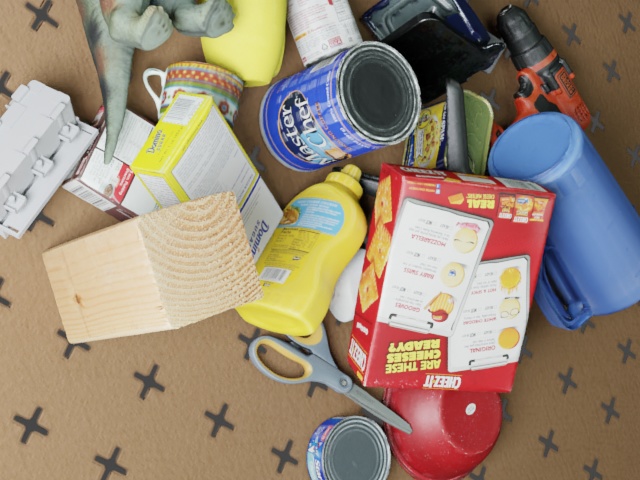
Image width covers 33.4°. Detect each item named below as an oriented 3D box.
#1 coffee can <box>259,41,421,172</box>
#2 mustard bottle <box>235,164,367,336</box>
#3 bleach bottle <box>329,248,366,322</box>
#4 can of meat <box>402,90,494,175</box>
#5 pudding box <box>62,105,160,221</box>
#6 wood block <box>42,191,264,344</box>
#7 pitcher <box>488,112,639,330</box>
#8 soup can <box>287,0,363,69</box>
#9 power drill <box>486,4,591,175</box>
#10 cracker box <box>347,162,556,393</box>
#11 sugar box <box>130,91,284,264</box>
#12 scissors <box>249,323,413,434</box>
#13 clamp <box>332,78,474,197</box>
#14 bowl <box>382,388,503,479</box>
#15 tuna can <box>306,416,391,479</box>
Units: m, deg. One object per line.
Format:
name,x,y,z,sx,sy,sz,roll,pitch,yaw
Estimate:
coffee can,0.018,-0.131,1.071,0.102,0.141,0.103,6,79,-34
mustard bottle,-0.007,0.002,1.061,0.058,0.096,0.191,53,55,-41
bleach bottle,0.097,0.058,1.145,0.250,0.068,0.102,-1,83,-32
can of meat,0.139,-0.106,1.183,0.057,0.084,0.102,20,72,-31
pudding box,-0.170,-0.063,0.995,0.113,0.039,0.090,33,66,-29
wood block,-0.146,0.027,0.894,0.090,0.207,0.091,-18,93,-35
pitcher,0.279,-0.021,1.197,0.242,0.145,0.149,48,22,-40
soup can,-0.002,-0.238,1.116,0.068,0.069,0.102,-25,95,-34
power drill,0.235,-0.166,1.274,0.187,0.057,0.184,-47,109,-30
cracker box,0.127,0.039,1.063,0.164,0.072,0.214,5,106,-17
sugar box,-0.100,-0.045,0.990,0.093,0.048,0.176,-61,147,-26
scissors,0.020,0.127,1.097,0.201,0.016,0.096,22,67,-24
clamp,0.124,-0.042,1.119,0.210,0.165,0.036,57,19,-9
bowl,0.147,0.187,1.162,0.161,0.055,0.162,6,79,-34
tuna can,0.029,0.223,1.089,0.086,0.034,0.086,6,79,-34
